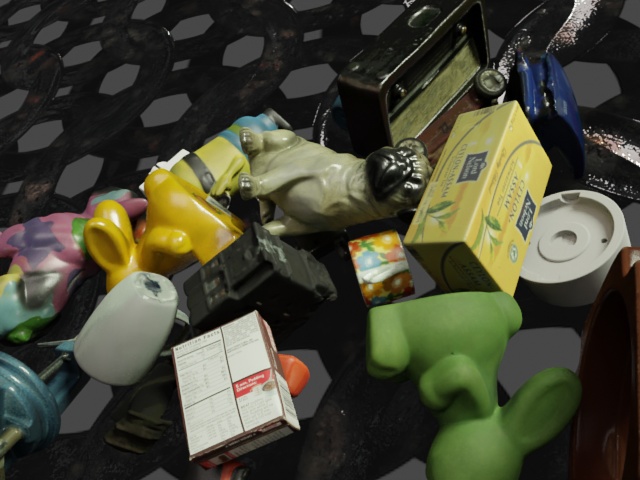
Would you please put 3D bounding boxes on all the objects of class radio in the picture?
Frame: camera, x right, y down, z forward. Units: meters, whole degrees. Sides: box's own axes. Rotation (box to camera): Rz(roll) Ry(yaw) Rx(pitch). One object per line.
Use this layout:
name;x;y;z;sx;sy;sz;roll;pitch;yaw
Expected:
radio;0.126;-0.214;0.687;0.073;0.131;0.229;27;66;35

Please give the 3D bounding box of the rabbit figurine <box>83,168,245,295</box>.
rabbit figurine;-0.186;0.017;0.610;0.173;0.162;0.122;-53;23;10

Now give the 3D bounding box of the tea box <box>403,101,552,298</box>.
tea box;0.155;-0.036;0.512;0.068;0.098;0.169;-5;51;46

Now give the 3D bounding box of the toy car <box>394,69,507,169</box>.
toy car;0.151;-0.123;0.638;0.202;0.089;0.053;-40;74;-15

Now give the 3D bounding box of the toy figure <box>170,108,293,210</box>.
toy figure;-0.120;-0.105;0.717;0.089;0.082;0.180;36;73;16

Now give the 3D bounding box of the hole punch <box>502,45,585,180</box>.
hole punch;0.254;-0.136;0.601;0.092;0.115;0.142;5;55;12

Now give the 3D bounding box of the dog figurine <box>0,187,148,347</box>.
dog figurine;-0.302;0.022;0.670;0.219;0.108;0.192;-17;49;2

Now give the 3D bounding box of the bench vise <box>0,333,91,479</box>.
bench vise;-0.296;0.182;0.524;0.129;0.223;0.241;1;24;14

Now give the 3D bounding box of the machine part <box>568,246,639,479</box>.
machine part;0.224;0.123;0.349;0.087;0.201;0.201;8;57;19

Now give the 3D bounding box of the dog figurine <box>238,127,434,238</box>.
dog figurine;0.018;-0.073;0.586;0.191;0.121;0.172;-11;48;2

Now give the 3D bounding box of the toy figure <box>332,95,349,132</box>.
toy figure;0.078;-0.214;0.752;0.154;0.064;0.058;-46;16;-24

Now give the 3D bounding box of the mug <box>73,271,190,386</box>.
mug;-0.184;0.090;0.562;0.107;0.109;0.081;-54;40;22

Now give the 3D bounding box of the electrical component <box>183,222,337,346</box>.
electrical component;-0.067;0.059;0.544;0.134;0.114;0.058;-41;46;19

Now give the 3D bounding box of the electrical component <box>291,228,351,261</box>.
electrical component;-0.001;-0.002;0.638;0.063;0.021;0.094;-31;51;-6

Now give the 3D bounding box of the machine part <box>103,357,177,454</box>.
machine part;-0.167;0.159;0.515;0.084;0.039;0.139;-43;10;-7

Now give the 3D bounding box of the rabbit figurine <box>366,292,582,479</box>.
rabbit figurine;0.126;0.137;0.452;0.159;0.121;0.170;-10;70;6
